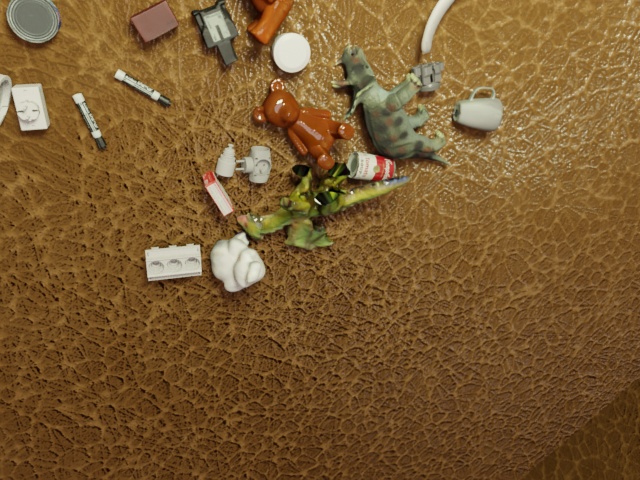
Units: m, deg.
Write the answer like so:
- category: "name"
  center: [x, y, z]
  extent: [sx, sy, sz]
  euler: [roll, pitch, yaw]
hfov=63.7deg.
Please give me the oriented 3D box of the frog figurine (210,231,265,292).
- category: "frog figurine"
  center: [-0.197, 0.065, 1.223]
  extent: [0.122, 0.135, 0.162]
  euler: [8, 23, -20]

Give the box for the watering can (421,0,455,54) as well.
- category: "watering can"
  center: [0.292, -0.598, 1.115]
  extent: [0.225, 0.341, 0.106]
  euler: [-16, 27, -12]

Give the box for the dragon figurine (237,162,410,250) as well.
- category: "dragon figurine"
  center: [0.004, -0.064, 1.265]
  extent: [0.411, 0.125, 0.237]
  euler: [-2, -36, -11]
